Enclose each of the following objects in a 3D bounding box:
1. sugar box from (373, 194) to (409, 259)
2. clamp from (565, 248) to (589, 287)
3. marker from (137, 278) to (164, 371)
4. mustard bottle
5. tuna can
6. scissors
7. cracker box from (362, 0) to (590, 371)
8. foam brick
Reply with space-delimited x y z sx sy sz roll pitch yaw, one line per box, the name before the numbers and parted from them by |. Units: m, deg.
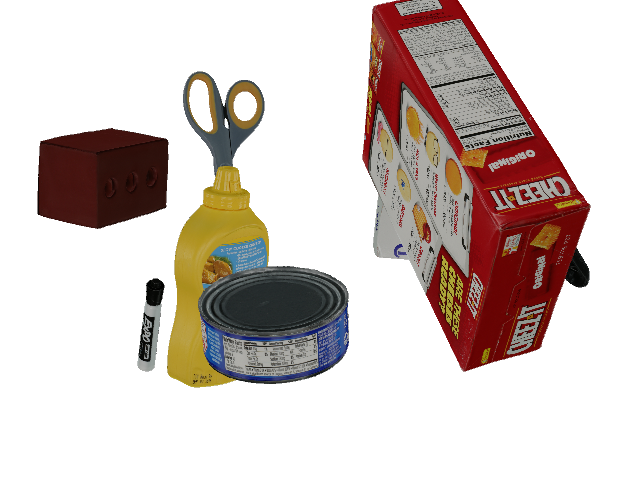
sugar box | 0.154 -0.021 1.252 0.176 0.093 0.048 3 23 -4
clamp | 0.175 -0.020 0.930 0.120 0.171 0.039 -26 12 -40
marker | -0.179 0.089 1.129 0.020 0.121 0.020 8 36 -6
mustard bottle | -0.088 0.029 0.949 0.058 0.192 0.096 19 20 39
tuna can | -0.026 0.047 0.611 0.086 0.034 0.086 -2 23 1
scissors | -0.086 -0.084 1.119 0.096 0.202 0.016 -18 -3 -22
cracker box | 0.099 -0.044 0.753 0.072 0.214 0.164 -15 -36 -12
foam brick | -0.148 -0.044 0.733 0.051 0.053 0.078 14 19 26
